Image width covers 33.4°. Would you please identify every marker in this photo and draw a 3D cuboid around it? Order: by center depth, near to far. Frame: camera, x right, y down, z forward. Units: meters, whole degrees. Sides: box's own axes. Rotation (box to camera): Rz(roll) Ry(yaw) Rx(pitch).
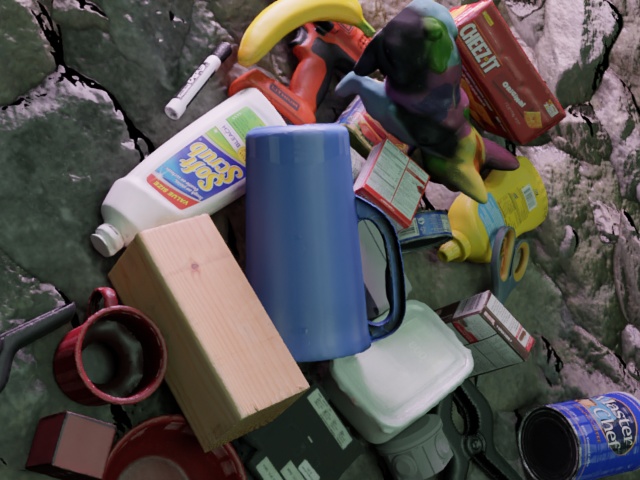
[{"bbox_3d":[-0.134,-0.181,1.195,0.020,0.020,0.121,44,57,-16],"label":"marker"}]

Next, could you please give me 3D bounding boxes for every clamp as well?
[{"bbox_3d":[-0.317,0.086,0.984,0.120,0.039,0.171,44,57,-15],"label":"clamp"},{"bbox_3d":[0.169,0.252,1.263,0.164,0.036,0.210,-17,84,-36],"label":"clamp"}]

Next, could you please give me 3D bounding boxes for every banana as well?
[{"bbox_3d":[-0.020,-0.249,1.212,0.197,0.037,0.069,-21,81,-33],"label":"banana"}]

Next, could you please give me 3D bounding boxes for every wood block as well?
[{"bbox_3d":[-0.111,0.089,1.051,0.090,0.090,0.206,-18,70,-41],"label":"wood block"}]

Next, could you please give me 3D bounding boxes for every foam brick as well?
[{"bbox_3d":[-0.231,0.193,0.987,0.053,0.078,0.051,22,66,-25],"label":"foam brick"}]

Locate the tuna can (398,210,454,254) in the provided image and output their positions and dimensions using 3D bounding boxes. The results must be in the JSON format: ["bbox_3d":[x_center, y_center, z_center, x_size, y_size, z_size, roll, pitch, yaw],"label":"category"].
[{"bbox_3d":[0.114,-0.009,1.271,0.085,0.086,0.034,-5,78,-35],"label":"tuna can"}]

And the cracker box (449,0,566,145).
[{"bbox_3d":[0.205,-0.207,1.318,0.072,0.214,0.164,-36,101,3],"label":"cracker box"}]

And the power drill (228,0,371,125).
[{"bbox_3d":[-0.032,-0.222,1.252,0.184,0.057,0.187,38,60,-16],"label":"power drill"}]

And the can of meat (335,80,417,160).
[{"bbox_3d":[0.069,-0.127,1.293,0.102,0.058,0.083,45,59,-15],"label":"can of meat"}]

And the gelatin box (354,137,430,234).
[{"bbox_3d":[0.080,-0.062,1.210,0.073,0.030,0.089,39,49,-17],"label":"gelatin box"}]

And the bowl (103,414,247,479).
[{"bbox_3d":[-0.151,0.253,1.037,0.161,0.055,0.162,10,71,-31],"label":"bowl"}]

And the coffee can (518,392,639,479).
[{"bbox_3d":[0.334,0.249,1.334,0.140,0.103,0.103,-3,78,-34],"label":"coffee can"}]

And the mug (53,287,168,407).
[{"bbox_3d":[-0.207,0.104,1.025,0.093,0.082,0.117,-4,79,-35],"label":"mug"}]

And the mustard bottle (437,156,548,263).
[{"bbox_3d":[0.213,-0.025,1.357,0.191,0.058,0.096,-36,114,-35],"label":"mustard bottle"}]

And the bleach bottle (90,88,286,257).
[{"bbox_3d":[-0.137,-0.059,1.133,0.250,0.068,0.102,-43,102,-32],"label":"bleach bottle"}]

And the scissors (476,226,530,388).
[{"bbox_3d":[0.231,0.081,1.344,0.096,0.016,0.202,-6,104,-52],"label":"scissors"}]

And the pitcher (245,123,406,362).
[{"bbox_3d":[-0.007,0.001,1.116,0.148,0.145,0.243,-8,97,-47],"label":"pitcher"}]

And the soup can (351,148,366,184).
[{"bbox_3d":[0.036,-0.066,1.245,0.102,0.069,0.068,39,59,-19],"label":"soup can"}]

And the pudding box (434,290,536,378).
[{"bbox_3d":[0.183,0.115,1.265,0.090,0.114,0.039,45,52,-16],"label":"pudding box"}]
